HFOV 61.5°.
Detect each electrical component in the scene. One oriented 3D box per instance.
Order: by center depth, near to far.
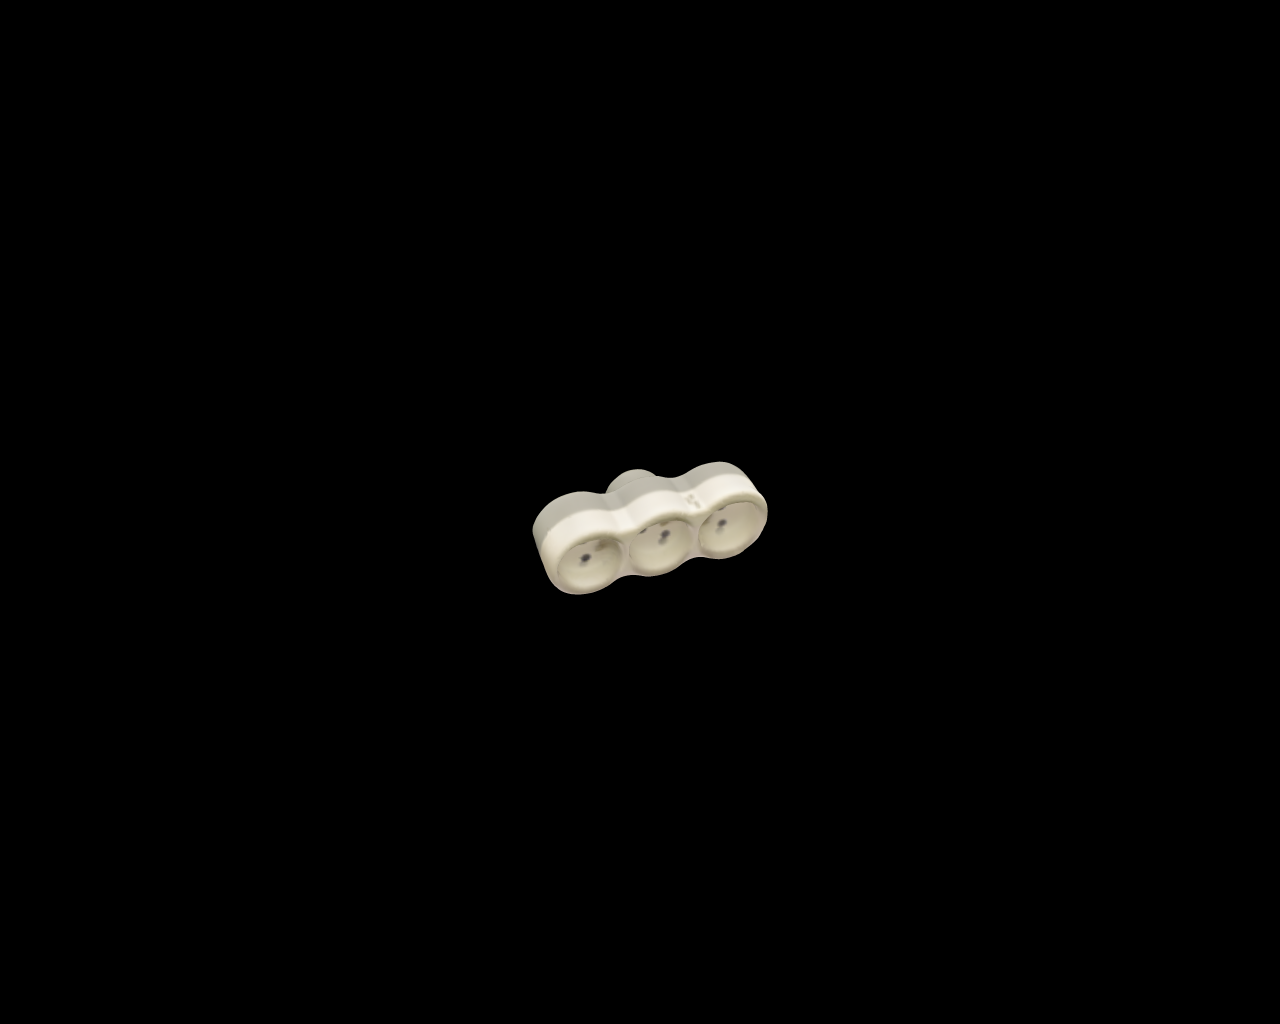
[{"bbox_3d":[0.001,-0.003,0.650,0.138,0.052,0.074,-14,44,-15],"label":"electrical component"}]
